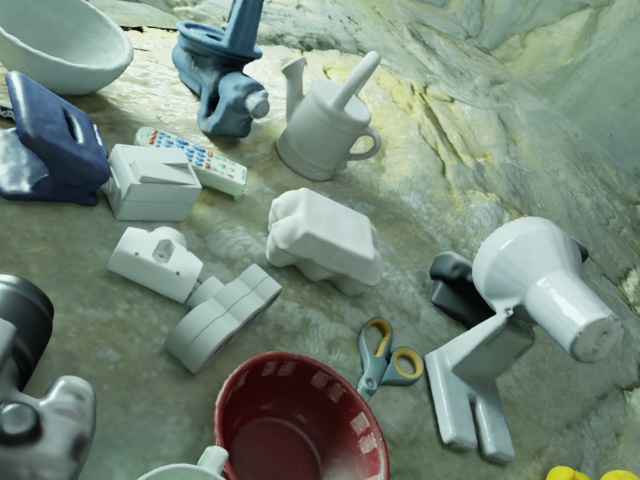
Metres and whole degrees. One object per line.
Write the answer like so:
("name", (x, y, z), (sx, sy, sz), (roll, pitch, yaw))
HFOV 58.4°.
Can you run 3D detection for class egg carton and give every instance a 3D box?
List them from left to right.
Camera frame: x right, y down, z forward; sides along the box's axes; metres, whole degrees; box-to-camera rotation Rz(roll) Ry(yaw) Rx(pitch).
("egg carton", (0.006, 0.002, 0.693), (0.151, 0.069, 0.107), (23, 36, -21))

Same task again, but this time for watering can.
("watering can", (0.017, -0.191, 0.820), (0.173, 0.194, 0.101), (25, 36, -18))

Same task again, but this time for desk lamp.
("desk lamp", (0.223, 0.105, 0.641), (0.118, 0.213, 0.203), (23, 36, -21))

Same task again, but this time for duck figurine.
("duck figurine", (0.310, 0.281, 0.627), (0.104, 0.086, 0.078), (38, 34, 1))

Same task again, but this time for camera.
("camera", (-0.208, 0.087, 0.368), (0.143, 0.100, 0.137), (26, 35, -17))

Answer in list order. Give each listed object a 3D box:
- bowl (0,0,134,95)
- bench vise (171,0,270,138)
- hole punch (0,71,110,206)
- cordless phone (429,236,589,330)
("bowl", (-0.309, -0.221, 0.664), (0.168, 0.074, 0.167), (25, 36, -19))
("bench vise", (-0.104, -0.260, 0.769), (0.207, 0.219, 0.122), (46, 35, 13))
("hole punch", (-0.255, -0.098, 0.553), (0.101, 0.091, 0.108), (1, 48, -41))
("cordless phone", (0.248, 0.037, 0.770), (0.148, 0.185, 0.094), (32, 34, -8))
